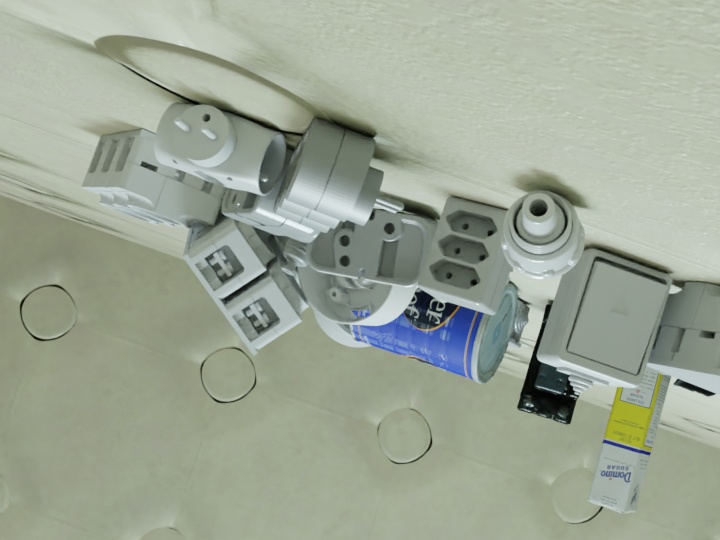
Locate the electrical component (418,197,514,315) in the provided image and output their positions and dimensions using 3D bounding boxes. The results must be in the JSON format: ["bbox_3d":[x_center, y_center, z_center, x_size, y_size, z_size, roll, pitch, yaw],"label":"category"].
[{"bbox_3d":[0.083,-0.005,0.741,0.047,0.065,0.077,17,174,26],"label":"electrical component"}]

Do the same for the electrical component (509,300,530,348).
[{"bbox_3d":[0.129,0.043,1.167,0.100,0.048,0.100,16,174,29],"label":"electrical component"}]

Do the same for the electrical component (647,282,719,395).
[{"bbox_3d":[0.279,0.055,0.692,0.105,0.060,0.186,21,174,-20],"label":"electrical component"}]

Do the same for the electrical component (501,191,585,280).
[{"bbox_3d":[0.102,-0.024,0.604,0.048,0.048,0.062,18,168,17],"label":"electrical component"}]

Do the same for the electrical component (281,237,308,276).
[{"bbox_3d":[-0.041,-0.031,0.886,0.040,0.078,0.040,27,164,9],"label":"electrical component"}]

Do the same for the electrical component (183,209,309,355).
[{"bbox_3d":[-0.104,-0.007,0.997,0.105,0.060,0.186,56,-178,-15],"label":"electrical component"}]

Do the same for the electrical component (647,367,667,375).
[{"bbox_3d":[0.282,0.071,0.923,0.079,0.044,0.077,17,174,21],"label":"electrical component"}]

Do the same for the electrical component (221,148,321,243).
[{"bbox_3d":[-0.056,-0.055,0.788,0.059,0.053,0.095,21,174,-22],"label":"electrical component"}]

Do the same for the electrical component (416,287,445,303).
[{"bbox_3d":[0.061,0.001,0.992,0.055,0.045,0.045,21,175,-13],"label":"electrical component"}]

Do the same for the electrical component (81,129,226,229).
[{"bbox_3d":[-0.188,-0.079,0.976,0.089,0.061,0.150,22,174,-26],"label":"electrical component"}]

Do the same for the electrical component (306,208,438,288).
[{"bbox_3d":[0.014,-0.020,0.830,0.095,0.053,0.059,10,-175,17],"label":"electrical component"}]

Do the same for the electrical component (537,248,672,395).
[{"bbox_3d":[0.166,0.039,0.735,0.062,0.096,0.061,19,174,-4],"label":"electrical component"}]

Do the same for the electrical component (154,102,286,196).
[{"bbox_3d":[-0.096,-0.084,0.698,0.077,0.043,0.079,18,175,14],"label":"electrical component"}]

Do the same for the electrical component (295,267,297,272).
[{"bbox_3d":[-0.042,-0.025,1.006,0.048,0.062,0.048,19,175,2],"label":"electrical component"}]

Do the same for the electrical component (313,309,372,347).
[{"bbox_3d":[0.006,0.030,1.178,0.108,0.108,0.060,21,168,-13],"label":"electrical component"}]

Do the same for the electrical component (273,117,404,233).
[{"bbox_3d":[-0.008,-0.051,0.672,0.074,0.052,0.138,20,175,-8],"label":"electrical component"}]

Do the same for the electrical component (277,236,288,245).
[{"bbox_3d":[-0.078,-0.031,1.147,0.100,0.048,0.100,22,174,-22],"label":"electrical component"}]

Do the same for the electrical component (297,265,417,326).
[{"bbox_3d":[0.000,0.000,0.941,0.099,0.099,0.064,14,179,43],"label":"electrical component"}]
